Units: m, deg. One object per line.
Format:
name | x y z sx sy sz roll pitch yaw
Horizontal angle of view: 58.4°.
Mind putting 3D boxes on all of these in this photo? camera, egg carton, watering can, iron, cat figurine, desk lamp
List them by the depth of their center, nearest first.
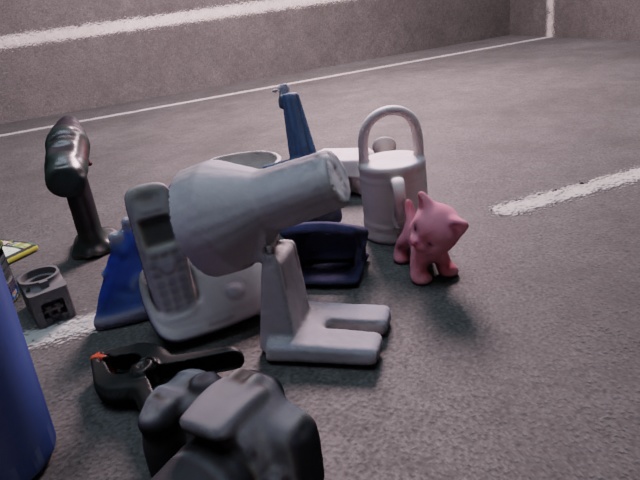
camera | -0.089 0.162 0.421 0.142 0.101 0.137 7 28 30
desk lamp | -0.038 0.013 0.603 0.202 0.214 0.118 -1 25 16
cat figurine | 0.137 -0.012 0.726 0.067 0.118 0.127 -13 24 -12
iron | -0.194 0.004 0.761 0.259 0.141 0.118 -27 30 -37
watering can | 0.104 -0.103 0.847 0.101 0.194 0.172 -16 25 -18
egg carton | 0.042 -0.131 1.084 0.150 0.069 0.107 2 25 20

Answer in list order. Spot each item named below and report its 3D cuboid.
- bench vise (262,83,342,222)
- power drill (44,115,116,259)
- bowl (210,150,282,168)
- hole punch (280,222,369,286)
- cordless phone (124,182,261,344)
bench vise | -0.018 -0.140 0.936 0.122 0.220 0.206 -23 28 -31
power drill | -0.396 -0.086 0.941 0.076 0.209 0.229 -14 25 -14
bowl | -0.150 -0.114 1.097 0.167 0.075 0.167 -6 24 3
hole punch | 0.007 0.003 0.765 0.108 0.091 0.101 -1 25 15
cordless phone | -0.142 0.016 0.664 0.148 0.185 0.093 -19 26 -23
